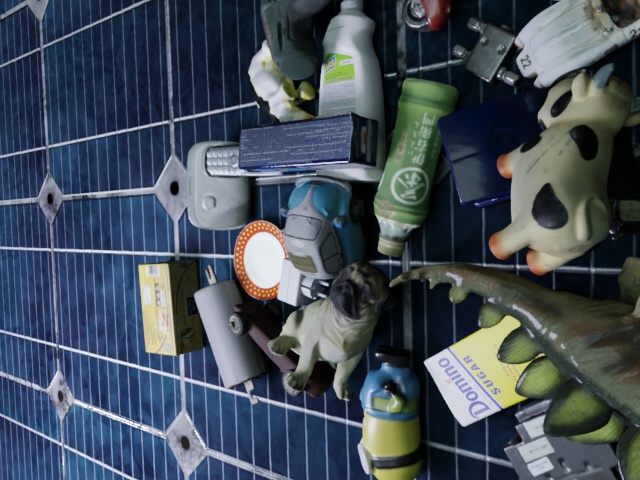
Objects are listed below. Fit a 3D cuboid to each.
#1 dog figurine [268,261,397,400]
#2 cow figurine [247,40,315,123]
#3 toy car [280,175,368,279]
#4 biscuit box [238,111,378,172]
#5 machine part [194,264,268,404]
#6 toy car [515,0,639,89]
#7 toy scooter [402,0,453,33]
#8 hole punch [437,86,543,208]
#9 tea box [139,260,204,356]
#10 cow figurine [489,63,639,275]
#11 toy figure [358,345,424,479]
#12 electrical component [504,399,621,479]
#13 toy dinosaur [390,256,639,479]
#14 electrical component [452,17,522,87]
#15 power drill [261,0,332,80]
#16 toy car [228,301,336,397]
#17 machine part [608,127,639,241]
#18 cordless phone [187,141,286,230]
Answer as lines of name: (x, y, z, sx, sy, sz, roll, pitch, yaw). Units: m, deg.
dog figurine: (0.023, 0.095, 0.737, 0.172, 0.121, 0.190, 48, 119, 53)
cow figurine: (-0.059, -0.206, 0.812, 0.098, 0.068, 0.167, -33, 70, 40)
toy car: (-0.002, -0.002, 0.735, 0.109, 0.103, 0.161, 14, 131, 35)
biscuit box: (-0.022, -0.124, 0.710, 0.203, 0.059, 0.062, 4, 92, 40)
machine part: (-0.150, 0.157, 0.903, 0.079, 0.079, 0.243, -31, 76, 35)
toy car: (0.295, -0.229, 0.541, 0.202, 0.056, 0.073, -27, 77, 36)
toy scooter: (0.153, -0.345, 0.624, 0.135, 0.075, 0.183, 1, 96, 51)
hole punch: (0.202, -0.100, 0.606, 0.116, 0.092, 0.142, -20, 78, 33)
tea box: (-0.279, 0.124, 1.006, 0.098, 0.068, 0.169, -2, 93, 39)
cow figurine: (0.233, -0.075, 0.499, 0.127, 0.085, 0.195, -32, 35, 56)
toy figure: (0.097, 0.234, 0.715, 0.089, 0.082, 0.180, 10, 97, 38)
electrical component: (0.277, 0.238, 0.589, 0.115, 0.058, 0.134, -36, 71, 32)
toy dinosaur: (0.288, 0.112, 0.507, 0.472, 0.105, 0.198, 34, 95, 30)
electrical component: (0.205, -0.221, 0.634, 0.094, 0.021, 0.063, 42, 116, 28)
power drill: (-0.017, -0.350, 0.724, 0.207, 0.086, 0.232, -31, 56, 43)
toy car: (-0.062, 0.165, 0.826, 0.202, 0.089, 0.053, 37, 122, 31)
machine part: (0.304, -0.068, 0.542, 0.039, 0.084, 0.139, 128, 134, -69)
cordless phone: (-0.125, -0.087, 0.866, 0.184, 0.088, 0.146, 4, 95, 34)
